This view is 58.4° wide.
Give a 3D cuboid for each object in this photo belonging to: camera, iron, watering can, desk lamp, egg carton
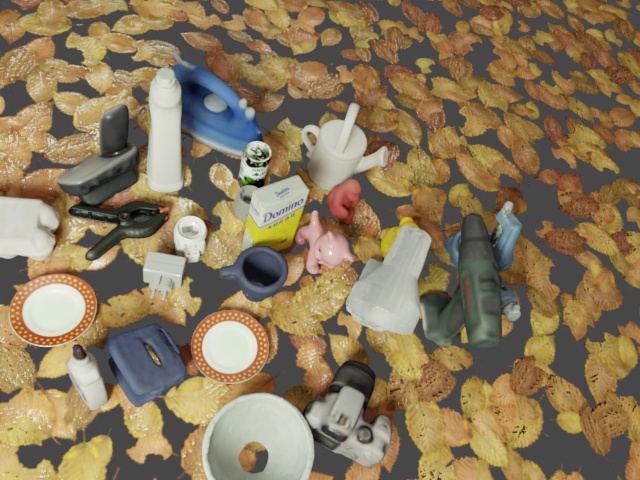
[{"bbox_3d":[0.057,0.271,0.926,0.143,0.100,0.137,28,56,2],"label":"camera"},{"bbox_3d":[-0.204,-0.272,1.159,0.258,0.141,0.119,31,56,4],"label":"iron"},{"bbox_3d":[0.051,-0.193,1.153,0.173,0.194,0.101,5,58,-13],"label":"watering can"},{"bbox_3d":[0.117,0.081,0.993,0.118,0.213,0.203,26,56,1],"label":"desk lamp"},{"bbox_3d":[-0.518,-0.019,0.955,0.150,0.069,0.107,3,59,-14],"label":"egg carton"}]

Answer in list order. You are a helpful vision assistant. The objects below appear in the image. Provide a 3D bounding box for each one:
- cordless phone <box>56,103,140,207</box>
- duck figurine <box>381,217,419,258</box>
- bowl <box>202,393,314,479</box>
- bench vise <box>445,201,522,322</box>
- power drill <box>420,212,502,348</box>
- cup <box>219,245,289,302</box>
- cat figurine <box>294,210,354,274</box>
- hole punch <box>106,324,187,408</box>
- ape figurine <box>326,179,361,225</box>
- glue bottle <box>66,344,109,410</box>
[{"bbox_3d":[-0.392,-0.157,1.007,0.094,0.185,0.148,39,57,9],"label":"cordless phone"},{"bbox_3d":[0.167,0.003,1.131,0.077,0.086,0.104,11,57,-9],"label":"duck figurine"},{"bbox_3d":[-0.096,0.323,0.866,0.167,0.074,0.167,7,58,-12],"label":"bowl"},{"bbox_3d":[0.339,0.038,1.079,0.122,0.219,0.207,-28,70,-28],"label":"bench vise"},{"bbox_3d":[0.254,0.096,1.026,0.076,0.208,0.229,3,59,-14],"label":"power drill"},{"bbox_3d":[-0.120,0.070,1.001,0.118,0.095,0.091,-2,60,-17],"label":"cup"},{"bbox_3d":[0.010,0.004,1.066,0.067,0.117,0.127,-15,65,-24],"label":"cat figurine"},{"bbox_3d":[-0.268,0.186,0.890,0.101,0.091,0.108,-29,71,-29],"label":"hole punch"},{"bbox_3d":[0.055,-0.087,1.151,0.078,0.092,0.076,-33,73,-30],"label":"ape figurine"},{"bbox_3d":[-0.337,0.186,0.820,0.037,0.173,0.078,-30,71,-29],"label":"glue bottle"}]
